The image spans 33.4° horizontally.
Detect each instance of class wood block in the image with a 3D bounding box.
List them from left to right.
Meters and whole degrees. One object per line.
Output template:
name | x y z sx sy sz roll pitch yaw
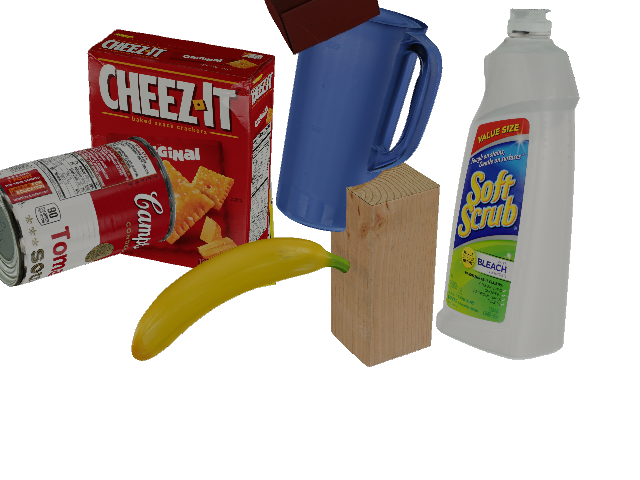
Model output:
wood block | 0.069 0.025 1.204 0.090 0.206 0.090 -15 32 -25

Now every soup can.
soup can | -0.148 -0.019 0.641 0.102 0.068 0.069 -19 11 -34

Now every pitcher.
pitcher | 0.033 -0.134 1.163 0.145 0.243 0.149 10 19 -8

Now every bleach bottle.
bleach bottle | 0.142 -0.045 0.795 0.067 0.251 0.103 -8 16 -34

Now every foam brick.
foam brick | -0.001 -0.189 0.814 0.078 0.053 0.051 -26 -31 -3

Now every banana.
banana | -0.076 0.041 0.861 0.198 0.069 0.037 -22 34 8

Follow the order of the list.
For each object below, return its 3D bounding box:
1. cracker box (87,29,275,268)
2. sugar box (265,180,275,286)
cracker box | -0.134 -0.080 1.024 0.164 0.214 0.072 11 32 13
sugar box | -0.086 -0.038 1.330 0.048 0.176 0.093 -9 24 -11
